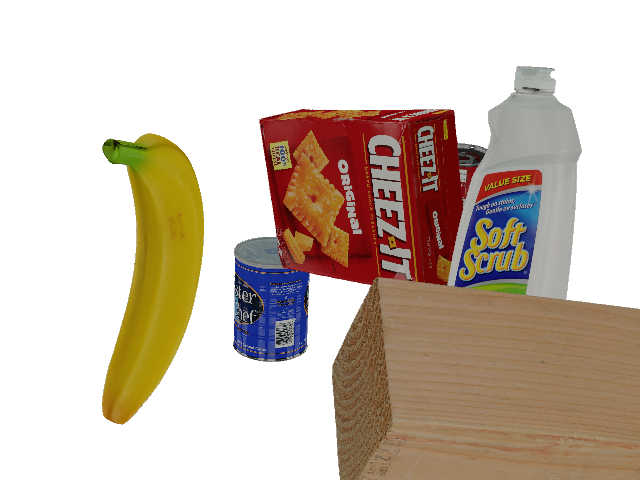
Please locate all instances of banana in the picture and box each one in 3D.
[{"bbox_3d":[-0.095,0.015,0.588,0.069,0.198,0.037,-27,48,-37],"label":"banana"}]

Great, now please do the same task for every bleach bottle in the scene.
[{"bbox_3d":[0.149,-0.011,0.843,0.103,0.251,0.067,14,16,40],"label":"bleach bottle"}]

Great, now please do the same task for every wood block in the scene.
[{"bbox_3d":[0.118,0.091,0.580,0.206,0.091,0.090,7,-41,-14],"label":"wood block"}]

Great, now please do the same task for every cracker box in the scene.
[{"bbox_3d":[0.038,-0.044,1.045,0.071,0.164,0.214,-19,18,-38],"label":"cracker box"}]

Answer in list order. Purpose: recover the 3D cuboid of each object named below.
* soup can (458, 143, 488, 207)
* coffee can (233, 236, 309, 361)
[{"bbox_3d":[0.166,-0.055,1.265,0.068,0.102,0.068,0,25,0],"label":"soup can"},{"bbox_3d":[-0.066,0.078,1.437,0.103,0.140,0.103,2,20,-1],"label":"coffee can"}]
